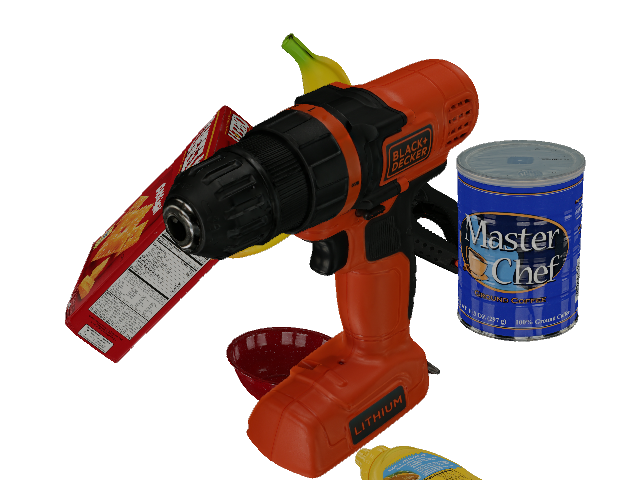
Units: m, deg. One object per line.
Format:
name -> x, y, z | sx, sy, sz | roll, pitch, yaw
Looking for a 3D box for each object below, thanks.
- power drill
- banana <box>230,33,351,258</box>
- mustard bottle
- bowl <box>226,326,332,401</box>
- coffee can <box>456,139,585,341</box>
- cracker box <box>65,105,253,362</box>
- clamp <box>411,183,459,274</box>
power drill -> 0.003, 0.019, 0.507 | 0.057, 0.188, 0.184 | 29, 41, 34
banana -> -0.017, -0.058, 0.780 | 0.069, 0.198, 0.037 | 19, 35, -1
mustard bottle -> 0.100, 0.234, 0.973 | 0.096, 0.058, 0.192 | -15, 24, -37
bowl -> -0.040, 0.169, 1.356 | 0.162, 0.055, 0.162 | 4, 21, -2
coffee can -> 0.164, -0.002, 0.885 | 0.103, 0.140, 0.103 | -3, 22, 1
cracker box -> -0.143, -0.010, 1.012 | 0.072, 0.214, 0.164 | 39, 22, -18
clamp -> 0.086, -0.040, 1.159 | 0.164, 0.210, 0.036 | -15, -37, -29
